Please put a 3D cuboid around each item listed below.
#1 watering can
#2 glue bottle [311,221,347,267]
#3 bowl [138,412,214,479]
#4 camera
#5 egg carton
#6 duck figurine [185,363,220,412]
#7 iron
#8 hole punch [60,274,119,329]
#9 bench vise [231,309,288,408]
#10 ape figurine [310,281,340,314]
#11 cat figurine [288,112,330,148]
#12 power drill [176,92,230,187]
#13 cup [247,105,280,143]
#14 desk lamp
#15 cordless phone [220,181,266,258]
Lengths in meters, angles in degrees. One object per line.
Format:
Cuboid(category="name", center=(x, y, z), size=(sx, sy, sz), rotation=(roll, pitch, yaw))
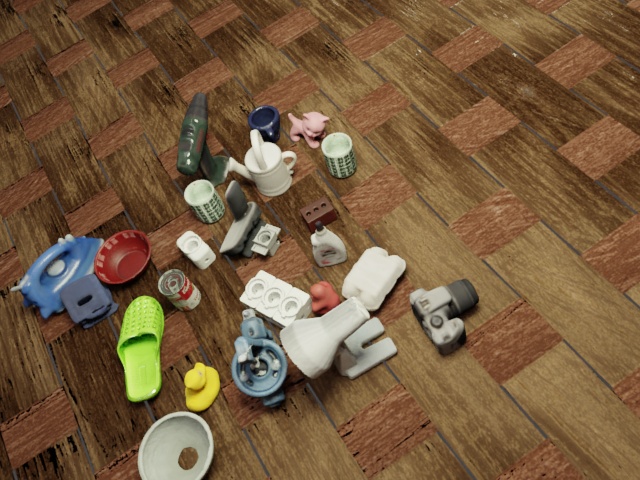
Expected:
Cuboid(category="watering can", center=(-0.152, -0.204, 1.497), size=(0.173, 0.194, 0.100), rotation=(-30, 57, -5))
Cuboid(category="glue bottle", center=(0.012, 0.005, 1.342), size=(0.078, 0.173, 0.037), rotation=(-17, 57, 4))
Cuboid(category="bowl", center=(-0.291, 0.454, 1.209), size=(0.167, 0.075, 0.167), rotation=(-6, 58, 11))
Cuboid(category="camera", center=(0.278, 0.148, 1.231), size=(0.137, 0.101, 0.143), rotation=(-28, 57, -3))
Cuboid(category="egg carton", center=(0.123, 0.089, 1.325), size=(0.107, 0.069, 0.150), rotation=(27, 69, 27))
Cuboid(category="duck figurine", center=(-0.273, 0.325, 1.275), size=(0.077, 0.086, 0.104), rotation=(6, 61, 18))
Cuboid(category="iron", center=(-0.685, 0.069, 1.502), size=(0.118, 0.142, 0.258), rotation=(22, 67, 25))
Cuboid(category="hole punch", center=(-0.587, 0.154, 1.455), size=(0.109, 0.091, 0.101), rotation=(-32, 57, -6))
Cuboid(category="bench vise", center=(-0.152, 0.238, 1.216), size=(0.121, 0.220, 0.207), rotation=(-35, 57, -7))
Cuboid(category="ape figurine", center=(0.004, 0.129, 1.318), size=(0.076, 0.092, 0.078), rotation=(28, 70, 27))
Cuboid(category="cat figurine", center=(-0.033, -0.319, 1.581), size=(0.127, 0.118, 0.067), rotation=(22, 68, 25))
Cuboid(category="power drill", center=(-0.319, -0.253, 1.561), size=(0.075, 0.209, 0.229), rotation=(1, 60, 15))
Cuboid(category="cup", center=(-0.143, -0.310, 1.618), size=(0.091, 0.095, 0.117), rotation=(-26, 57, -2))
Cuboid(category="desk lamp", center=(0.039, 0.207, 1.190), size=(0.203, 0.214, 0.117), rotation=(-30, 57, -4))
Cuboid(category="cordless phone", center=(-0.215, -0.052, 1.427), size=(0.094, 0.185, 0.148), rotation=(9, 63, 20))
